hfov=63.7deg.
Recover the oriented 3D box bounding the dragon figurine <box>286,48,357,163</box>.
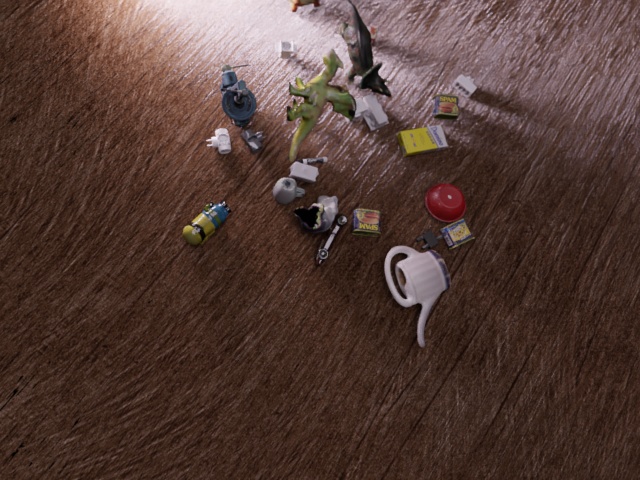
[{"bbox_3d":[0.010,-0.475,1.844,0.243,0.409,0.122,2,3,5],"label":"dragon figurine"}]

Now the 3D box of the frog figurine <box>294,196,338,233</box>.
[{"bbox_3d":[0.005,-0.090,1.779,0.136,0.123,0.161,-31,-6,30],"label":"frog figurine"}]

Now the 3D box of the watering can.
[{"bbox_3d":[0.356,0.174,1.789,0.225,0.350,0.103,-19,-9,-17],"label":"watering can"}]
